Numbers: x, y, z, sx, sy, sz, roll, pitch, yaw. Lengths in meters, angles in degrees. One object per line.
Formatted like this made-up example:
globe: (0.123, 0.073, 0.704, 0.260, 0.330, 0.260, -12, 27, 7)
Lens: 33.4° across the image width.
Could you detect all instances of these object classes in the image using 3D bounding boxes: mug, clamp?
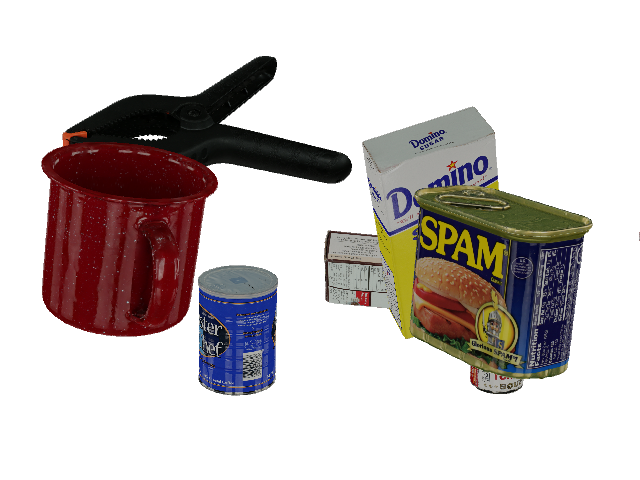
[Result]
mug: (-0.101, 0.004, 0.570, 0.093, 0.081, 0.117, -3, 24, -31)
clamp: (-0.089, -0.079, 0.820, 0.209, 0.036, 0.165, -16, 44, -27)

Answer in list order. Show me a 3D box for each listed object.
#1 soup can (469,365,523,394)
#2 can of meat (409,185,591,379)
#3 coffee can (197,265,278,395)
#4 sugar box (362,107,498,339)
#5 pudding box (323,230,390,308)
soup can: (0.222, 0.132, 1.336, 0.068, 0.102, 0.068, -1, 18, 0)
can of meat: (0.095, 0.021, 0.589, 0.057, 0.084, 0.102, -8, 19, -33)
coffee can: (-0.107, 0.115, 1.383, 0.103, 0.140, 0.103, 2, 19, -1)
sugar box: (0.092, -0.009, 0.828, 0.093, 0.176, 0.048, -19, 42, -7)
pudding box: (0.060, 0.032, 1.072, 0.113, 0.039, 0.090, 4, -32, 4)
